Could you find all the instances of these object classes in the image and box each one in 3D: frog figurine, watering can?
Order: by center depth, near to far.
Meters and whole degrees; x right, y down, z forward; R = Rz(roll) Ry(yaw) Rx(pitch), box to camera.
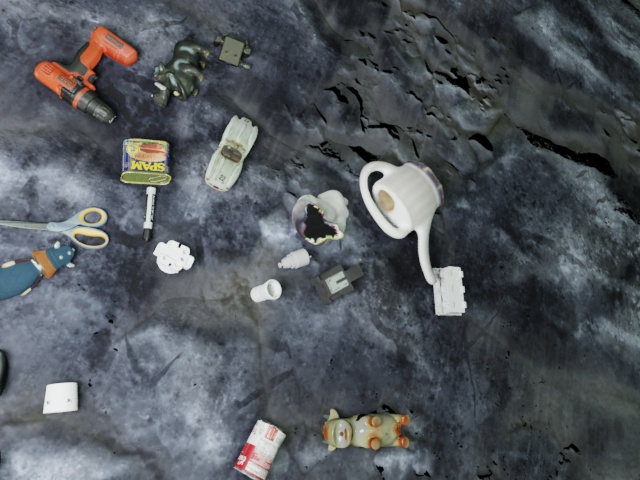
[{"bbox_3d":[0.004,-0.063,1.257,0.137,0.120,0.163,28,28,-6],"label":"frog figurine"},{"bbox_3d":[0.244,-0.071,1.353,0.227,0.102,0.348,-35,89,-31],"label":"watering can"}]
